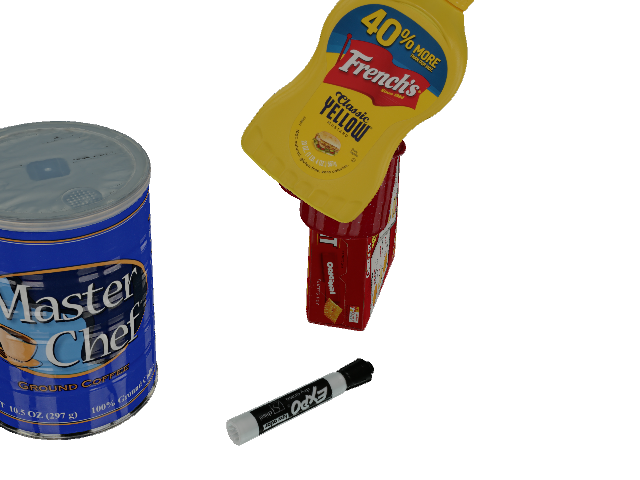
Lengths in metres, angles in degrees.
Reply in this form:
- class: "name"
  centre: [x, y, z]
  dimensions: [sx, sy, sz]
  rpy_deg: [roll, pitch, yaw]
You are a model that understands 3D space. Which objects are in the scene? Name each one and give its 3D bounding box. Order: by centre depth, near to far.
- class: "coffee can"
  centre: [-0.141, 0.021, 0.574]
  dimensions: [0.103, 0.140, 0.103]
  rpy_deg: [2, 33, -2]
- class: "mustard bottle"
  centre: [0.038, -0.110, 0.694]
  dimensions: [0.096, 0.192, 0.058]
  rpy_deg: [37, 18, -5]
- class: "marker"
  centre: [-0.011, 0.112, 0.753]
  dimensions: [0.120, 0.020, 0.020]
  rpy_deg: [-21, 11, -31]
- class: "mug"
  centre: [0.013, -0.056, 0.957]
  dimensions: [0.117, 0.081, 0.093]
  rpy_deg: [13, 28, 12]
- class: "cracker box"
  centre: [0.039, -0.019, 1.202]
  dimensions: [0.072, 0.164, 0.213]
  rpy_deg: [6, 22, 11]
